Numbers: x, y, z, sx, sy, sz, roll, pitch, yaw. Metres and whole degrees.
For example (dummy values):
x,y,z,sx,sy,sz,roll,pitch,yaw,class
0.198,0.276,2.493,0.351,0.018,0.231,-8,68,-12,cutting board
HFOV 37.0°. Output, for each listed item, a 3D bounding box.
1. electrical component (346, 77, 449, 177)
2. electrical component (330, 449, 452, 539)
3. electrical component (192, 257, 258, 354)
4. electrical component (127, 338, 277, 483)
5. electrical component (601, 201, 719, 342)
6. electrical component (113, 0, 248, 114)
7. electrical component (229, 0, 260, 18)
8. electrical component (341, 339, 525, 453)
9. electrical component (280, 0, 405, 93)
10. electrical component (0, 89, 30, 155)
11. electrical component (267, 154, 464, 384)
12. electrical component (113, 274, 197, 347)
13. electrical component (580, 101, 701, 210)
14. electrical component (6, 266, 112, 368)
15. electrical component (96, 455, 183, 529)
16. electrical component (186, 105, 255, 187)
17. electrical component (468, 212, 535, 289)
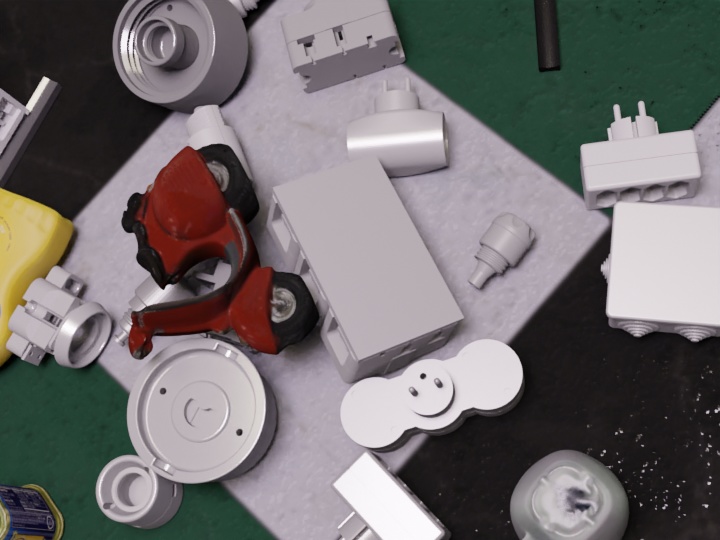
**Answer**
x,y,z,sx,sy,sz,roll,pitch,yaw,class
0.030,-0.119,0.867,0.077,0.043,0.079,-4,73,10,electrical component
0.010,0.188,0.782,0.076,0.047,0.083,-44,71,-3,electrical component
-0.094,0.030,0.852,0.081,0.042,0.063,15,80,16,electrical component
-0.116,0.111,0.822,0.108,0.060,0.108,-3,74,11,electrical component
0.228,0.001,0.790,0.100,0.048,0.099,4,75,13,electrical component
-0.155,-0.187,0.897,0.108,0.060,0.108,1,94,22,electrical component
-0.104,-0.236,0.933,0.061,0.035,0.035,-17,72,4,electrical component
0.052,0.091,0.787,0.138,0.073,0.052,-19,71,5,electrical component
-0.015,-0.194,0.894,0.089,0.050,0.055,-17,72,7,electrical component
-0.397,-0.166,0.930,0.186,0.105,0.060,26,83,20,electrical component
0.000,0.000,0.821,0.089,0.061,0.150,-20,70,-20,electrical component
-0.167,0.030,0.867,0.078,0.040,0.040,-45,71,-3,electrical component
0.210,-0.093,0.821,0.083,0.047,0.075,-7,73,10,electrical component
-0.240,0.044,0.869,0.057,0.058,0.078,26,81,20,electrical component
-0.170,0.169,0.824,0.055,0.047,0.055,-3,74,11,electrical component
-0.121,-0.100,0.893,0.043,0.043,0.081,-23,71,4,electrical component
0.105,-0.013,0.827,0.035,0.035,0.061,36,87,18,electrical component
